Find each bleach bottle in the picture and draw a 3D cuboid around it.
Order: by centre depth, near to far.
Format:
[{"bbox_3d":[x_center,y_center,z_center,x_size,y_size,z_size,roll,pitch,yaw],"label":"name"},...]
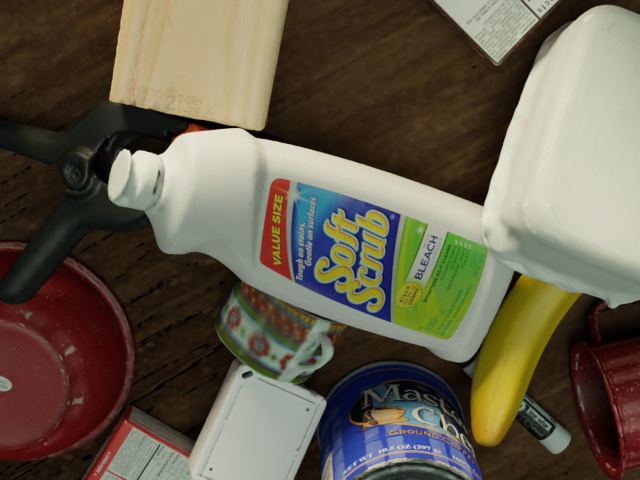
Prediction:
[{"bbox_3d":[-0.004,0.001,0.621,0.250,0.068,0.103,14,106,-31],"label":"bleach bottle"}]

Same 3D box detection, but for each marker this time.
[{"bbox_3d":[0.124,0.102,0.728,0.121,0.020,0.020,42,102,-13],"label":"marker"}]

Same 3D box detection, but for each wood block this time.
[{"bbox_3d":[-0.055,-0.177,0.601,0.090,0.091,0.206,11,106,-5],"label":"wood block"}]

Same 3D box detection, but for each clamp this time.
[{"bbox_3d":[-0.140,-0.027,0.638,0.172,0.039,0.120,-7,93,24],"label":"clamp"}]

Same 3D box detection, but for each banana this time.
[{"bbox_3d":[0.152,0.042,0.684,0.198,0.070,0.037,-49,128,7],"label":"banana"}]

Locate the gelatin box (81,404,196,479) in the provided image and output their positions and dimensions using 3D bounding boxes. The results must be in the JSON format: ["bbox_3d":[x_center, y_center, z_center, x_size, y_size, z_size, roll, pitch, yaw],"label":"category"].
[{"bbox_3d":[-0.113,0.168,0.739,0.089,0.030,0.073,31,103,-10],"label":"gelatin box"}]

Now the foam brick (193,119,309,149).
[{"bbox_3d":[-0.049,-0.041,0.663,0.078,0.053,0.051,19,106,-6],"label":"foam brick"}]

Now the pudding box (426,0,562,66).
[{"bbox_3d":[0.096,-0.174,0.632,0.113,0.039,0.090,42,102,-14],"label":"pudding box"}]

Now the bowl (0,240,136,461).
[{"bbox_3d":[-0.204,0.085,0.699,0.162,0.055,0.162,0,107,-1],"label":"bowl"}]

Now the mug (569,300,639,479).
[{"bbox_3d":[0.214,0.090,0.697,0.081,0.093,0.117,-13,71,-2],"label":"mug"}]

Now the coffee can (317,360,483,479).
[{"bbox_3d":[0.050,0.151,0.678,0.103,0.140,0.103,0,107,-1],"label":"coffee can"}]
